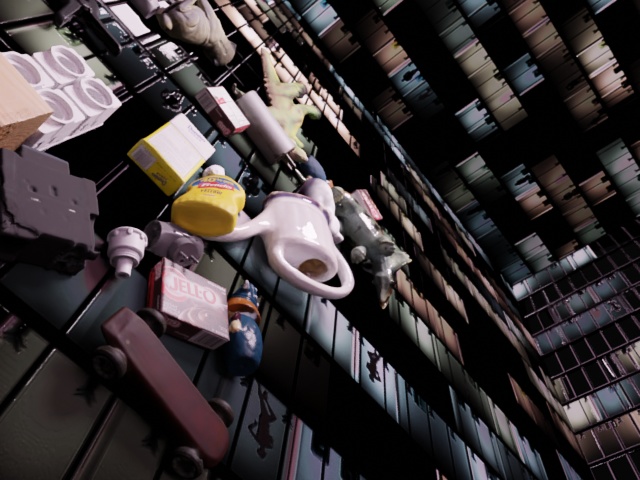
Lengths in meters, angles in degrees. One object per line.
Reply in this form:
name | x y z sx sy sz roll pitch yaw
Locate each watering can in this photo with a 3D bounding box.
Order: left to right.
watering can | -0.070 -0.010 0.968 0.344 0.102 0.230 29 31 -31

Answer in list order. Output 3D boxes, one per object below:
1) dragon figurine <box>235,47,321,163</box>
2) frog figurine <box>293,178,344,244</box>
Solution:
dragon figurine | -0.131 -0.365 1.361 0.244 0.120 0.414 -9 64 -58
frog figurine | 0.004 -0.059 1.165 0.158 0.122 0.138 39 5 -11
